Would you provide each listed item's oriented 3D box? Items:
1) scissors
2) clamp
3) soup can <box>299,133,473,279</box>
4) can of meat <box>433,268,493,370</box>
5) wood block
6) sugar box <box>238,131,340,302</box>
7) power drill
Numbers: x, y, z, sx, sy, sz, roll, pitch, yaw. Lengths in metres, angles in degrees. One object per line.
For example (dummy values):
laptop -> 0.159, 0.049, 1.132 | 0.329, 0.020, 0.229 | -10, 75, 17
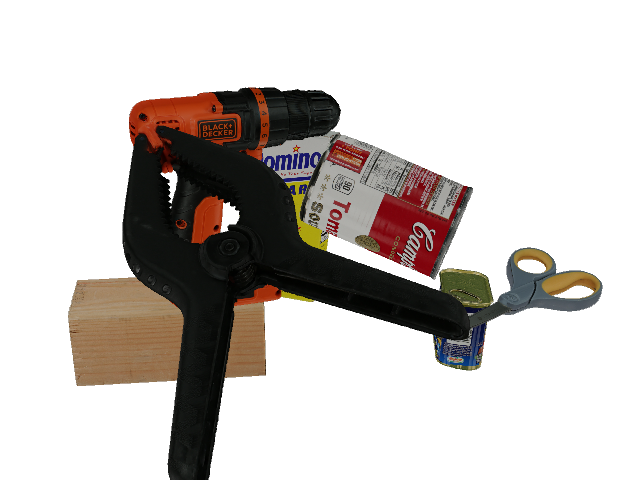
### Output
scissors -> 0.161, 0.043, 0.945 | 0.201, 0.016, 0.096 | -7, 35, -29
clamp -> -0.033, 0.012, 0.558 | 0.164, 0.210, 0.036 | -23, -32, -9
soup can -> 0.045, -0.024, 0.732 | 0.102, 0.068, 0.068 | 23, 3, 7
can of meat -> 0.161, 0.090, 1.219 | 0.057, 0.084, 0.102 | 6, 19, 1
wood block -> -0.165, 0.097, 1.178 | 0.206, 0.091, 0.090 | -2, 25, -4
sugar box -> -0.036, -0.031, 1.114 | 0.093, 0.176, 0.048 | 9, 16, 14
power drill -> -0.071, -0.039, 0.921 | 0.184, 0.188, 0.057 | -7, 21, -21
